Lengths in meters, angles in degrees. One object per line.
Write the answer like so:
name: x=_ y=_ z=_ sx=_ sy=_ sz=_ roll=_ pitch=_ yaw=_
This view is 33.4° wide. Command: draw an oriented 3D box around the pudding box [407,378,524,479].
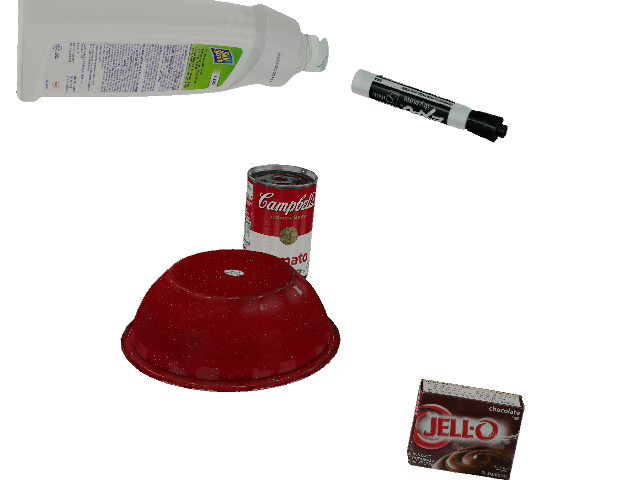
pudding box: x=0.156 y=0.203 z=1.151 sx=0.113 sy=0.090 sz=0.039 roll=8 pitch=21 yaw=1

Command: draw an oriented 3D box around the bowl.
bowl: x=-0.065 y=0.048 z=0.779 sx=0.162 sy=0.055 sz=0.162 roll=2 pitch=21 yaw=-1

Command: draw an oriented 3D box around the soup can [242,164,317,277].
soup can: x=-0.041 y=-0.016 z=1.039 sx=0.068 sy=0.102 sz=0.068 roll=5 pitch=20 yaw=-2

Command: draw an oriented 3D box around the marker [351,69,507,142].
marker: x=0.080 y=-0.099 z=0.785 sx=0.121 sy=0.020 sz=0.020 roll=22 pitch=8 yaw=19

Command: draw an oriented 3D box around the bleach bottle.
bleach bottle: x=-0.119 y=-0.156 z=0.879 sx=0.250 sy=0.068 sz=0.103 roll=1 pitch=-28 yaw=-16
